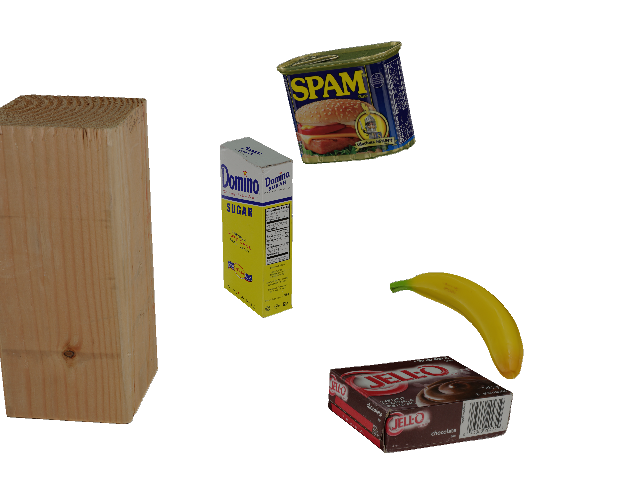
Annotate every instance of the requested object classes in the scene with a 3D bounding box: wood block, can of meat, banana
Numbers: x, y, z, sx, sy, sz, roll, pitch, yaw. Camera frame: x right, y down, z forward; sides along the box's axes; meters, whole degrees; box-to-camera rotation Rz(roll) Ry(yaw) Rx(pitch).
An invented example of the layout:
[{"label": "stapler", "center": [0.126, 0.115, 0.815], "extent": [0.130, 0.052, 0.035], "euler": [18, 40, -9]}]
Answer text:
[{"label": "wood block", "center": [-0.168, 0.011, 0.729], "extent": [0.091, 0.206, 0.090], "euler": [3, 20, 4]}, {"label": "can of meat", "center": [0.023, -0.112, 0.874], "extent": [0.102, 0.084, 0.057], "euler": [-2, 21, 31]}, {"label": "banana", "center": [0.157, 0.079, 1.119], "extent": [0.069, 0.037, 0.198], "euler": [-38, 40, -14]}]

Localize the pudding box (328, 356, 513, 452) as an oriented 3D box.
[{"label": "pudding box", "center": [0.074, 0.122, 0.814], "extent": [0.113, 0.039, 0.090], "euler": [-1, 14, -27]}]

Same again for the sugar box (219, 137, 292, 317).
[{"label": "sugar box", "center": [-0.070, -0.015, 1.161], "extent": [0.048, 0.176, 0.093], "euler": [-17, 29, -30]}]
